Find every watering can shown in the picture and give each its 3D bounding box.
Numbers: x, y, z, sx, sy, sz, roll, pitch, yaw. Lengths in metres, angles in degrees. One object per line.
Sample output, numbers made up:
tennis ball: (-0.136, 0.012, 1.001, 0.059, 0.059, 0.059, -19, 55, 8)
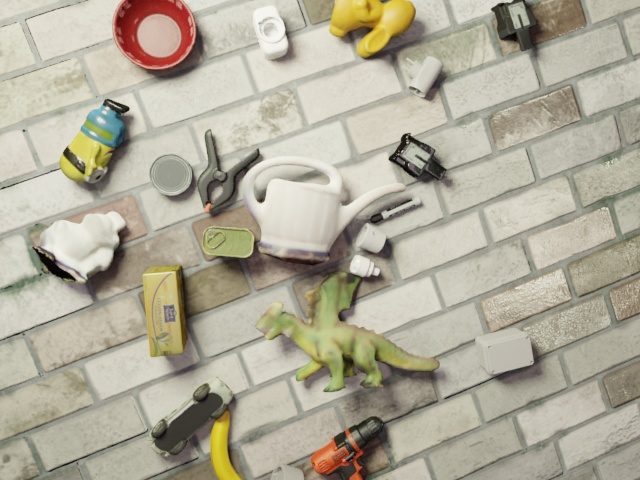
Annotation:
watering can: (0.003, -0.055, 1.087, 0.347, 0.104, 0.223, 9, 94, -9)

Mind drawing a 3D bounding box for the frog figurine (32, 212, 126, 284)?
frog figurine: (-0.477, 0.003, 1.041, 0.137, 0.120, 0.163, 32, 54, -1)

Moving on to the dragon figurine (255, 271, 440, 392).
dragon figurine: (0.062, 0.190, 1.121, 0.411, 0.121, 0.243, -4, 87, -17)
